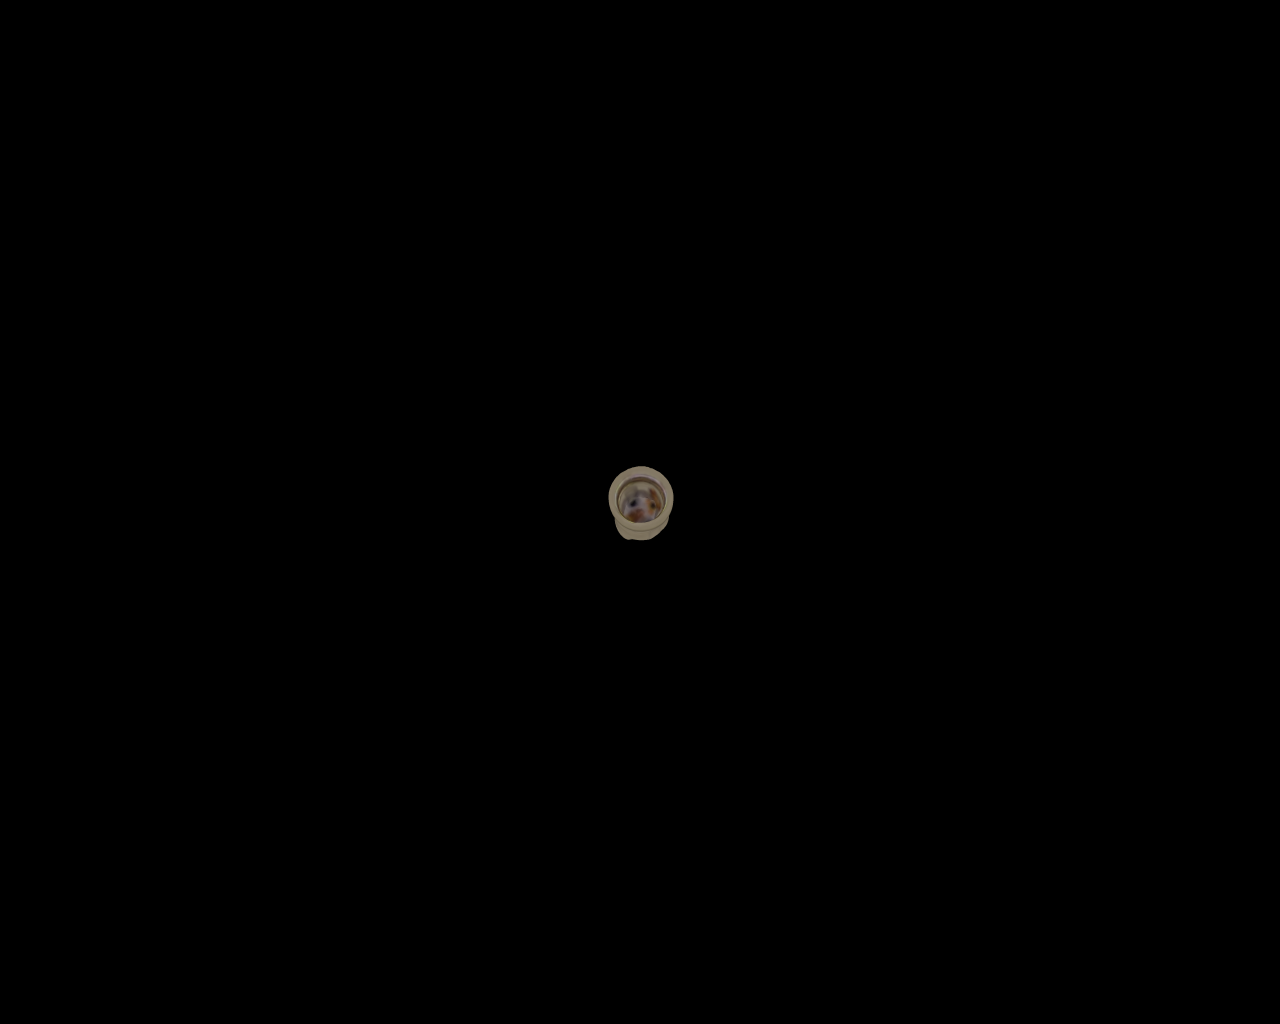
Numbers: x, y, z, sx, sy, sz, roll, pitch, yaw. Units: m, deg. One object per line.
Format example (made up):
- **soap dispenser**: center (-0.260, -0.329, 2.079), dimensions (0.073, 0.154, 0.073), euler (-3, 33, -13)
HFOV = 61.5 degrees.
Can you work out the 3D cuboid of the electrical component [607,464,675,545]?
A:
- **electrical component**: center (0.001, -0.003, 0.650), dimensions (0.040, 0.040, 0.046), euler (0, -19, 0)
